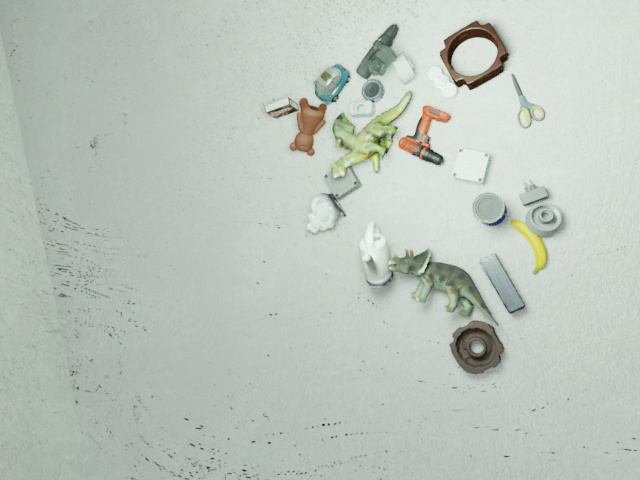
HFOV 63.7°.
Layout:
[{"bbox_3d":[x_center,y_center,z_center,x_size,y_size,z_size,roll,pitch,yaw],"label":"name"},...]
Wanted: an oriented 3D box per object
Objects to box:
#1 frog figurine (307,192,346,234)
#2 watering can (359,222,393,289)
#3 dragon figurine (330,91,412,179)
[{"bbox_3d":[0.006,-0.100,1.990,0.159,0.123,0.137,-37,93,5],"label":"frog figurine"},{"bbox_3d":[0.188,0.071,1.801,0.104,0.354,0.221,-8,111,15],"label":"watering can"},{"bbox_3d":[0.161,-0.404,1.928,0.243,0.121,0.411,24,88,10],"label":"dragon figurine"}]
